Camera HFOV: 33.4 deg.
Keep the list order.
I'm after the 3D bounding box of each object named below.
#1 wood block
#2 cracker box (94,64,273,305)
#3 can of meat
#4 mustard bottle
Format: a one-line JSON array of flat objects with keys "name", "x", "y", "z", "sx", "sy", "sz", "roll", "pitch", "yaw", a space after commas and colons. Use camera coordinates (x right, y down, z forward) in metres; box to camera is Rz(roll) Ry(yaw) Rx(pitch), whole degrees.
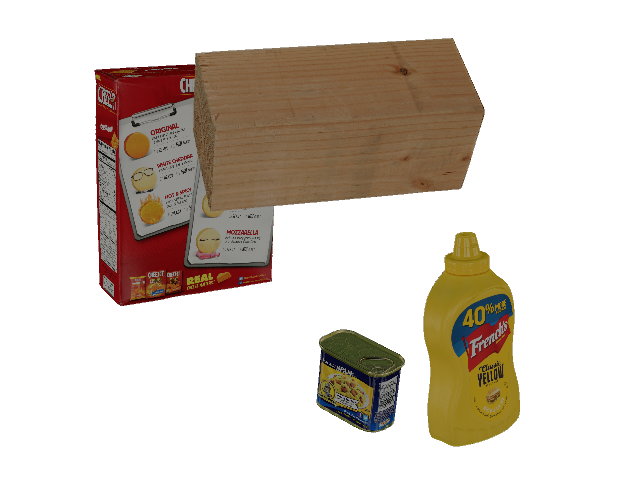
[{"name": "wood block", "x": 0.010, "y": -0.092, "z": 0.833, "sx": 0.206, "sy": 0.091, "sz": 0.090, "roll": -6, "pitch": -38, "yaw": -13}, {"name": "cracker box", "x": -0.127, "y": -0.057, "z": 1.015, "sx": 0.163, "sy": 0.214, "sz": 0.072, "roll": -8, "pitch": 21, "yaw": -30}, {"name": "can of meat", "x": 0.044, "y": 0.163, "z": 1.235, "sx": 0.102, "sy": 0.084, "sz": 0.057, "roll": 24, "pitch": 30, "yaw": 36}, {"name": "mustard bottle", "x": 0.138, "y": 0.086, "z": 0.984, "sx": 0.096, "sy": 0.191, "sz": 0.058, "roll": -15, "pitch": 17, "yaw": -33}]
